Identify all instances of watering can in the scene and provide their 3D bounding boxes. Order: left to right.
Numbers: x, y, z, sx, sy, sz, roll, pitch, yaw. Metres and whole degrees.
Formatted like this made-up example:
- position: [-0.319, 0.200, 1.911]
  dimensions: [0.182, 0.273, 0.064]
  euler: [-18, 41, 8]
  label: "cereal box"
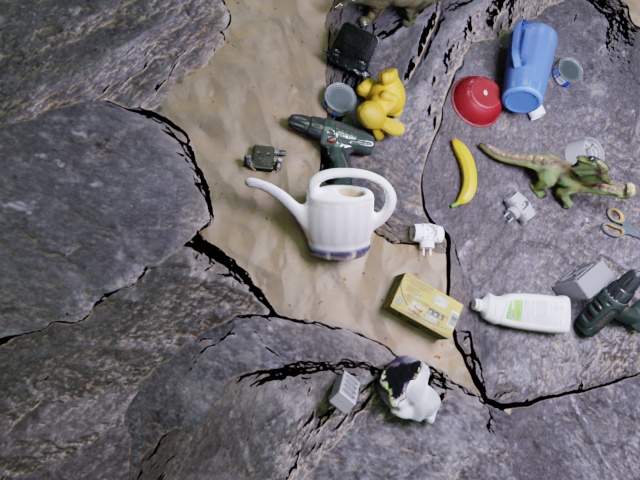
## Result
- position: [0.004, -0.060, 1.200]
  dimensions: [0.348, 0.106, 0.220]
  euler: [-1, 114, -4]
  label: "watering can"

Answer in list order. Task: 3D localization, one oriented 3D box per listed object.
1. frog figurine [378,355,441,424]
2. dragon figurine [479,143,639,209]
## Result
- position: [0.215, 0.351, 1.202]
  dimensions: [0.157, 0.122, 0.140]
  euler: [45, 58, -38]
  label: "frog figurine"
- position: [0.647, -0.190, 1.356]
  dimensions: [0.409, 0.241, 0.123]
  euler: [22, 79, -10]
  label: "dragon figurine"
